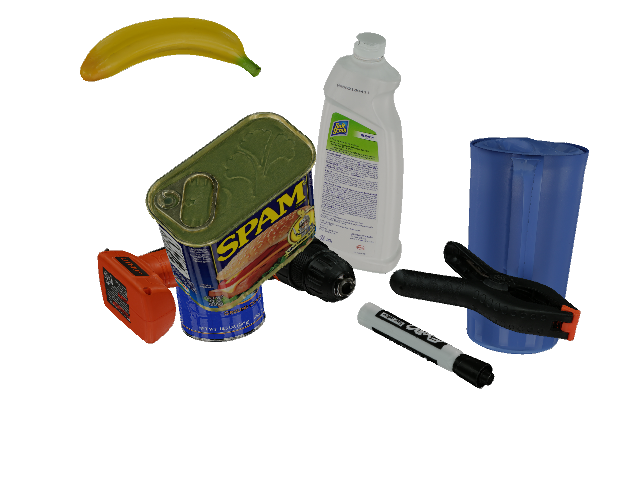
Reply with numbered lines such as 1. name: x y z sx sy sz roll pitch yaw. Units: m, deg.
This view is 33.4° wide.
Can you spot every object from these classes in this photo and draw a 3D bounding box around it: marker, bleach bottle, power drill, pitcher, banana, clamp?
1. marker: 0.076 0.076 0.779 0.121 0.020 0.020 26 17 39
2. bleach bottle: 0.047 -0.091 1.110 0.102 0.251 0.068 13 33 11
3. power drill: -0.086 0.030 0.938 0.187 0.057 0.185 -17 27 -31
4. pitcher: 0.229 0.005 1.229 0.149 0.243 0.145 -6 16 -33
5. banana: -0.154 -0.194 1.074 0.197 0.070 0.037 -9 -38 -32
6. clamp: 0.162 0.045 0.999 0.172 0.039 0.120 20 32 20

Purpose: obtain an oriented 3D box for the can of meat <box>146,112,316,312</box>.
1. can of meat: -0.049 -0.015 0.652 0.102 0.057 0.084 -39 -27 -20

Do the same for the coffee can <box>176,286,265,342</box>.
1. coffee can: -0.121 0.033 1.247 0.103 0.140 0.103 -4 26 2
